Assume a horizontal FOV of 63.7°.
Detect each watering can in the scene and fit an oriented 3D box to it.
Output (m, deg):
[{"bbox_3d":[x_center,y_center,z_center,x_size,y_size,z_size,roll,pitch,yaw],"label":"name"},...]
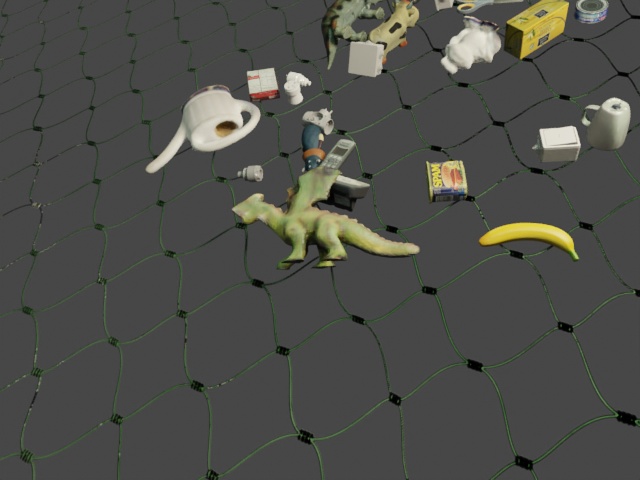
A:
[{"bbox_3d":[-0.341,-0.319,1.451,0.348,0.101,0.229,-23,52,-4],"label":"watering can"}]

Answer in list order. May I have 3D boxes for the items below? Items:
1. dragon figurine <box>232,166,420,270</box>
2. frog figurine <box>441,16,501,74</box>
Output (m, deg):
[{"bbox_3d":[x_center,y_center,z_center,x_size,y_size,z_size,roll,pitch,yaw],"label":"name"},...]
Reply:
[{"bbox_3d":[0.003,-0.057,1.136,0.410,0.120,0.247,-5,70,11],"label":"dragon figurine"},{"bbox_3d":[0.421,-0.530,1.445,0.139,0.123,0.158,35,105,23],"label":"frog figurine"}]
